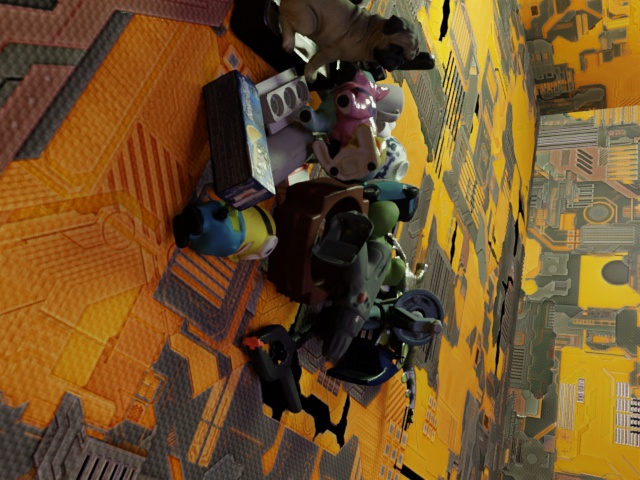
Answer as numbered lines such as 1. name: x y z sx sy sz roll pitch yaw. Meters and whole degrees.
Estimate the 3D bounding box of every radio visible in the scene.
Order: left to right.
1. radio: -0.047 -0.359 0.917 0.229 0.073 0.131 23 71 -58

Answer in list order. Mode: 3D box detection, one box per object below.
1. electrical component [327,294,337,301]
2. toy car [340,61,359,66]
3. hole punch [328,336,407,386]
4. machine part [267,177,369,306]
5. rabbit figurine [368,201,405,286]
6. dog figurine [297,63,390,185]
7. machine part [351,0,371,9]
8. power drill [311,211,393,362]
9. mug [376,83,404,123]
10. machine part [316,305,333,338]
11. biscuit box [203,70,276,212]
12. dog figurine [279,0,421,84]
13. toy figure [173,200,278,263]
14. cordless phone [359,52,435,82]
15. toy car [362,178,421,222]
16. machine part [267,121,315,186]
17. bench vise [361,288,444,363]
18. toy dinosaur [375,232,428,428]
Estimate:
1. electrical component: 0.056 0.104 1.072 0.078 0.102 0.045 46 47 -62
2. toy car: 0.054 -0.326 1.050 0.089 0.053 0.202 -73 173 -47
3. hole punch: 0.090 0.252 1.098 0.115 0.142 0.092 30 67 -44
4. machine part: -0.002 -0.003 0.941 0.201 0.087 0.200 -23 125 -56
5. rabbit figurine: 0.098 -0.004 1.111 0.159 0.121 0.170 7 106 -29
6. dog figurine: 0.066 -0.208 0.936 0.191 0.108 0.219 63 31 -12
7. machine part: 0.024 -0.500 1.021 0.179 0.056 0.179 14 70 -45
8. power drill: 0.051 0.069 0.901 0.232 0.086 0.207 -57 144 -28
9. mug: 0.119 -0.291 1.159 0.107 0.080 0.110 3 46 -23
10. machine part: 0.019 0.161 1.032 0.138 0.039 0.084 55 42 -77
11. biscuit box: -0.114 -0.143 0.749 0.059 0.063 0.203 37 35 -54
12. dog figurine: 0.047 -0.336 0.822 0.172 0.191 0.121 42 55 -49
13. toy figure: -0.129 -0.018 0.775 0.180 0.082 0.089 13 75 -55
14. cordless phone: 0.139 -0.386 1.109 0.146 0.184 0.088 45 56 -64
15. toy car: 0.132 -0.091 1.177 0.103 0.162 0.109 -114 -165 -46
16. machine part: -0.077 -0.131 0.866 0.243 0.079 0.079 -48 129 -48
17. bench vise: 0.170 0.160 1.110 0.241 0.224 0.128 -172 -90 -77
18. toy dinosaur: 0.206 0.211 1.321 0.198 0.105 0.471 -16 95 -50
